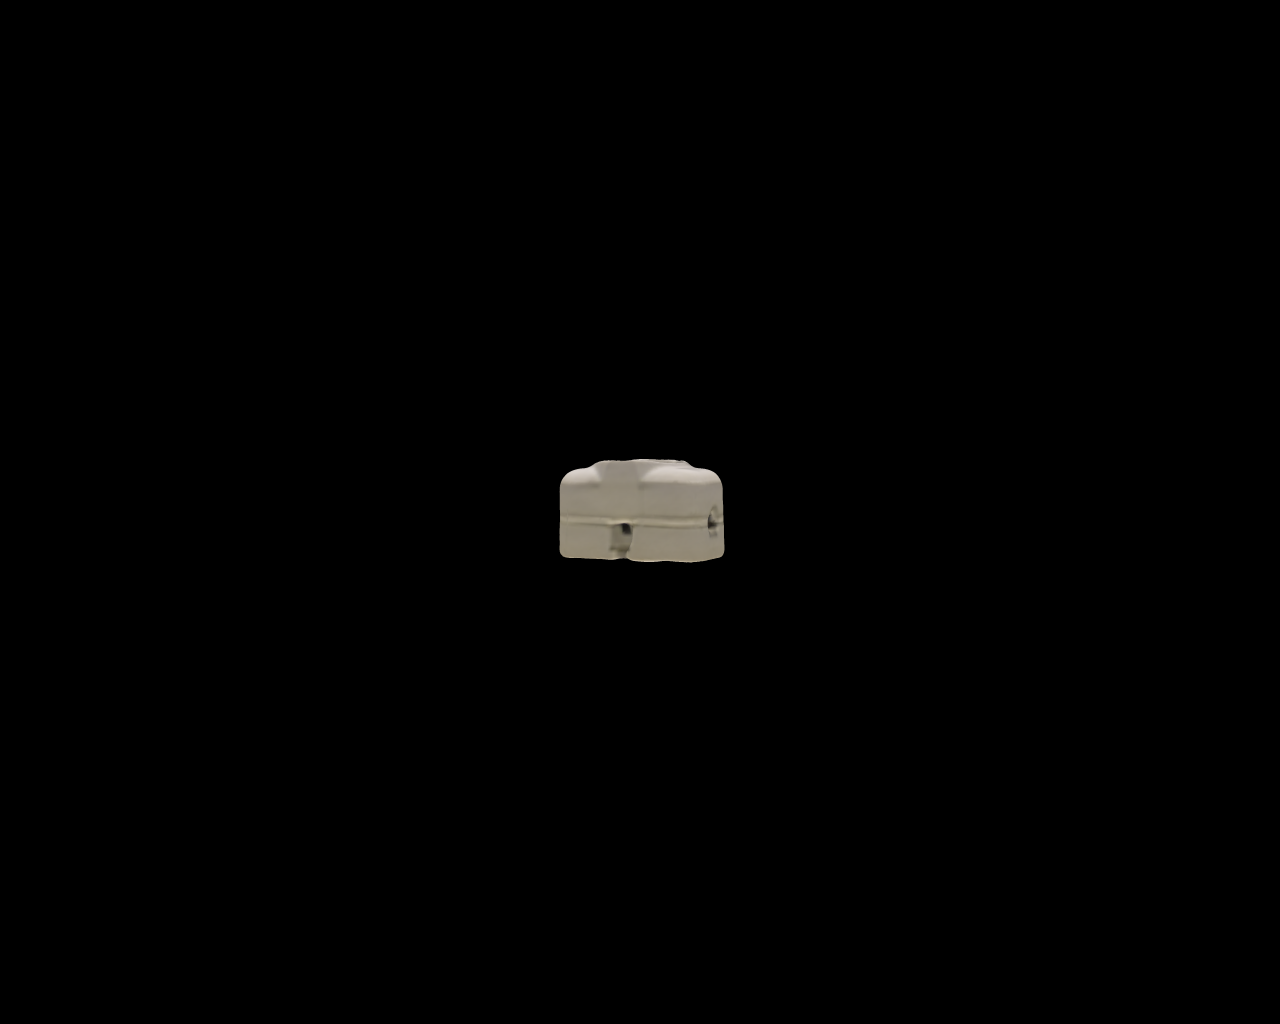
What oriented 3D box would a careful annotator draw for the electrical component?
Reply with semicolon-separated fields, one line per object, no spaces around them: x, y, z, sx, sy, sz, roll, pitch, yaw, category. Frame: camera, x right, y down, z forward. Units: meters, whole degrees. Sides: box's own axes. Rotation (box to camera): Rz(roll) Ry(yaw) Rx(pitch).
0.001;-0.003;0.650;0.095;0.059;0.054;2;4;27;electrical component
